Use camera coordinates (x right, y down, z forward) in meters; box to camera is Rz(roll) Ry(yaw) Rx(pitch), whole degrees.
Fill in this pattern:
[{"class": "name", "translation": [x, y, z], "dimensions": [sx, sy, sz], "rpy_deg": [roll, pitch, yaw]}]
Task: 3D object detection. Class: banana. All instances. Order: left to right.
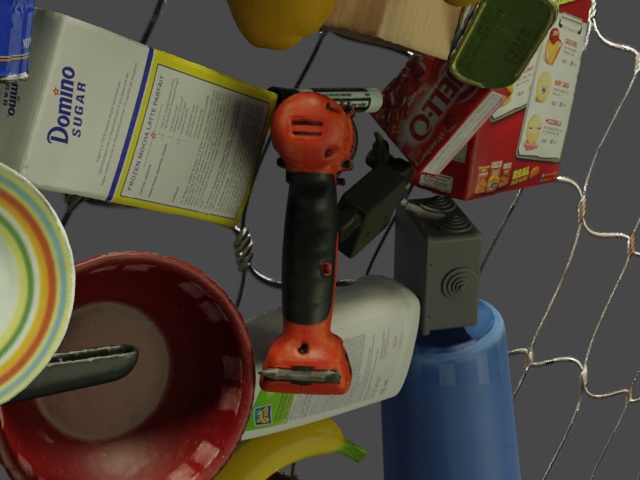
[{"class": "banana", "translation": [-0.049, 0.182, 0.801], "dimensions": [0.197, 0.070, 0.037], "rpy_deg": [-29, 163, -34]}]

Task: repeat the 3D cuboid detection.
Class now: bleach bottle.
[{"class": "bleach bottle", "translation": [-0.030, 0.090, 0.781], "dimensions": [0.250, 0.068, 0.102], "rpy_deg": [-7, 113, -48]}]

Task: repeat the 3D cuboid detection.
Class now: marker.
[{"class": "marker", "translation": [0.002, -0.101, 0.769], "dimensions": [0.120, 0.020, 0.020], "rpy_deg": [-9, 113, -50]}]

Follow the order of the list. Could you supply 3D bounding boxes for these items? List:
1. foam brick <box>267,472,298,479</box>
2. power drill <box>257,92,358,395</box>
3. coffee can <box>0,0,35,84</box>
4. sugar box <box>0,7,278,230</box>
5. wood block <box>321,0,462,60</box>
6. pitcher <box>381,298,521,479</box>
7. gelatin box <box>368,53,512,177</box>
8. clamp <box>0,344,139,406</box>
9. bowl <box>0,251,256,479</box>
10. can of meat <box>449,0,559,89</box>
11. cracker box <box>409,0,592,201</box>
[{"class": "foam brick", "translation": [-0.016, 0.228, 0.872], "dimensions": [0.078, 0.051, 0.053], "rpy_deg": [38, 77, -52]}, {"class": "power drill", "translation": [-0.005, 0.001, 0.700], "dimensions": [0.184, 0.057, 0.188], "rpy_deg": [-13, 103, -84]}, {"class": "coffee can", "translation": [-0.170, -0.146, 0.457], "dimensions": [0.102, 0.103, 0.140], "rpy_deg": [-7, 111, -50]}, {"class": "sugar box", "translation": [-0.106, -0.066, 0.626], "dimensions": [0.175, 0.048, 0.093], "rpy_deg": [13, 95, -50]}, {"class": "wood block", "translation": [0.056, -0.235, 0.711], "dimensions": [0.090, 0.090, 0.206], "rpy_deg": [3, 105, -52]}, {"class": "pitcher", "translation": [0.120, 0.168, 0.963], "dimensions": [0.145, 0.149, 0.243], "rpy_deg": [-12, 118, -9]}, {"class": "gelatin box", "translation": [0.088, -0.104, 0.804], "dimensions": [0.030, 0.073, 0.089], "rpy_deg": [6, 131, -53]}, {"class": "clamp", "translation": [-0.202, 0.074, 0.541], "dimensions": [0.164, 0.036, 0.210], "rpy_deg": [46, 71, -23]}, {"class": "bowl", "translation": [-0.122, 0.084, 0.638], "dimensions": [0.161, 0.055, 0.162], "rpy_deg": [-3, 97, -27]}, {"class": "can of meat", "translation": [0.128, -0.166, 0.738], "dimensions": [0.102, 0.057, 0.084], "rpy_deg": [114, -10, -55]}, {"class": "cracker box", "translation": [0.154, -0.150, 0.897], "dimensions": [0.163, 0.072, 0.214], "rpy_deg": [-13, 115, -50]}]
